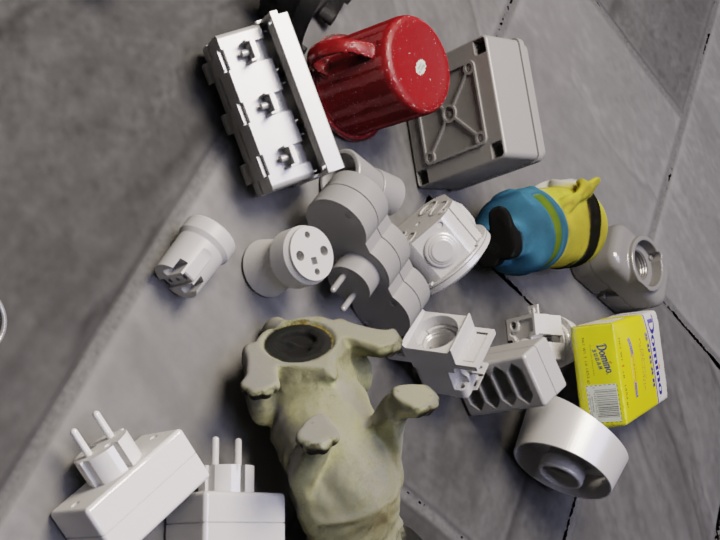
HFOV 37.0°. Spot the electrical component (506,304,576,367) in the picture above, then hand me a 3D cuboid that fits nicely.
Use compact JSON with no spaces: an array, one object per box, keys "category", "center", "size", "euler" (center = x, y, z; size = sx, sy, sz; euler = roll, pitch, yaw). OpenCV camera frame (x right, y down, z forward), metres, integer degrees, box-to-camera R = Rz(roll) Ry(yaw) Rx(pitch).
[{"category":"electrical component","center":[0.169,0.065,0.989],"size":[0.055,0.048,0.066],"euler":[5,75,-35]}]

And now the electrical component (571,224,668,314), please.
[{"category":"electrical component","center":[0.267,-0.001,1.089],"size":[0.095,0.059,0.053],"euler":[37,56,-30]}]

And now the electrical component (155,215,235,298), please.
[{"category":"electrical component","center":[-0.115,-0.009,0.746],"size":[0.040,0.040,0.046],"euler":[48,57,-23]}]

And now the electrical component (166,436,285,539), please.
[{"category":"electrical component","center":[-0.089,0.150,0.719],"size":[0.066,0.047,0.076],"euler":[12,70,-41]}]

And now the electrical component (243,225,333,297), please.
[{"category":"electrical component","center":[-0.053,-0.007,0.792],"size":[0.045,0.055,0.045],"euler":[14,69,-40]}]

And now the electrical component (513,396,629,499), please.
[{"category":"electrical component","center":[0.185,0.155,0.945],"size":[0.099,0.099,0.064],"euler":[45,59,-25]}]

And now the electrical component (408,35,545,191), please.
[{"category":"electrical component","center":[0.096,-0.133,0.931],"size":[0.056,0.109,0.108],"euler":[-2,80,-41]}]

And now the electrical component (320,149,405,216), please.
[{"category":"electrical component","center":[0.005,-0.068,0.875],"size":[0.065,0.044,0.044],"euler":[19,66,-44]}]

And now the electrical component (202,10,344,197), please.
[{"category":"electrical component","center":[-0.067,-0.121,0.803],"size":[0.063,0.079,0.121],"euler":[-22,94,-22]}]

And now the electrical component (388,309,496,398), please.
[{"category":"electrical component","center":[0.069,0.069,0.877],"size":[0.042,0.081,0.063],"euler":[-57,140,-37]}]

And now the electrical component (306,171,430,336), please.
[{"category":"electrical component","center":[0.000,0.000,0.827],"size":[0.073,0.052,0.138],"euler":[-54,129,-37]}]

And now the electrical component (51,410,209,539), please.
[{"category":"electrical component","center":[-0.152,0.124,0.668],"size":[0.083,0.047,0.075],"euler":[-41,107,-42]}]

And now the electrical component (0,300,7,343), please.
[{"category":"electrical component","center":[-0.232,0.033,0.611],"size":[0.048,0.055,0.066],"euler":[22,64,-37]}]

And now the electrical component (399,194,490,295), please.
[{"category":"electrical component","center":[0.063,-0.020,0.889],"size":[0.051,0.080,0.080],"euler":[49,50,-15]}]

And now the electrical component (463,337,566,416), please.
[{"category":"electrical component","center":[0.136,0.084,0.925],"size":[0.076,0.083,0.047],"euler":[-33,101,-44]}]
